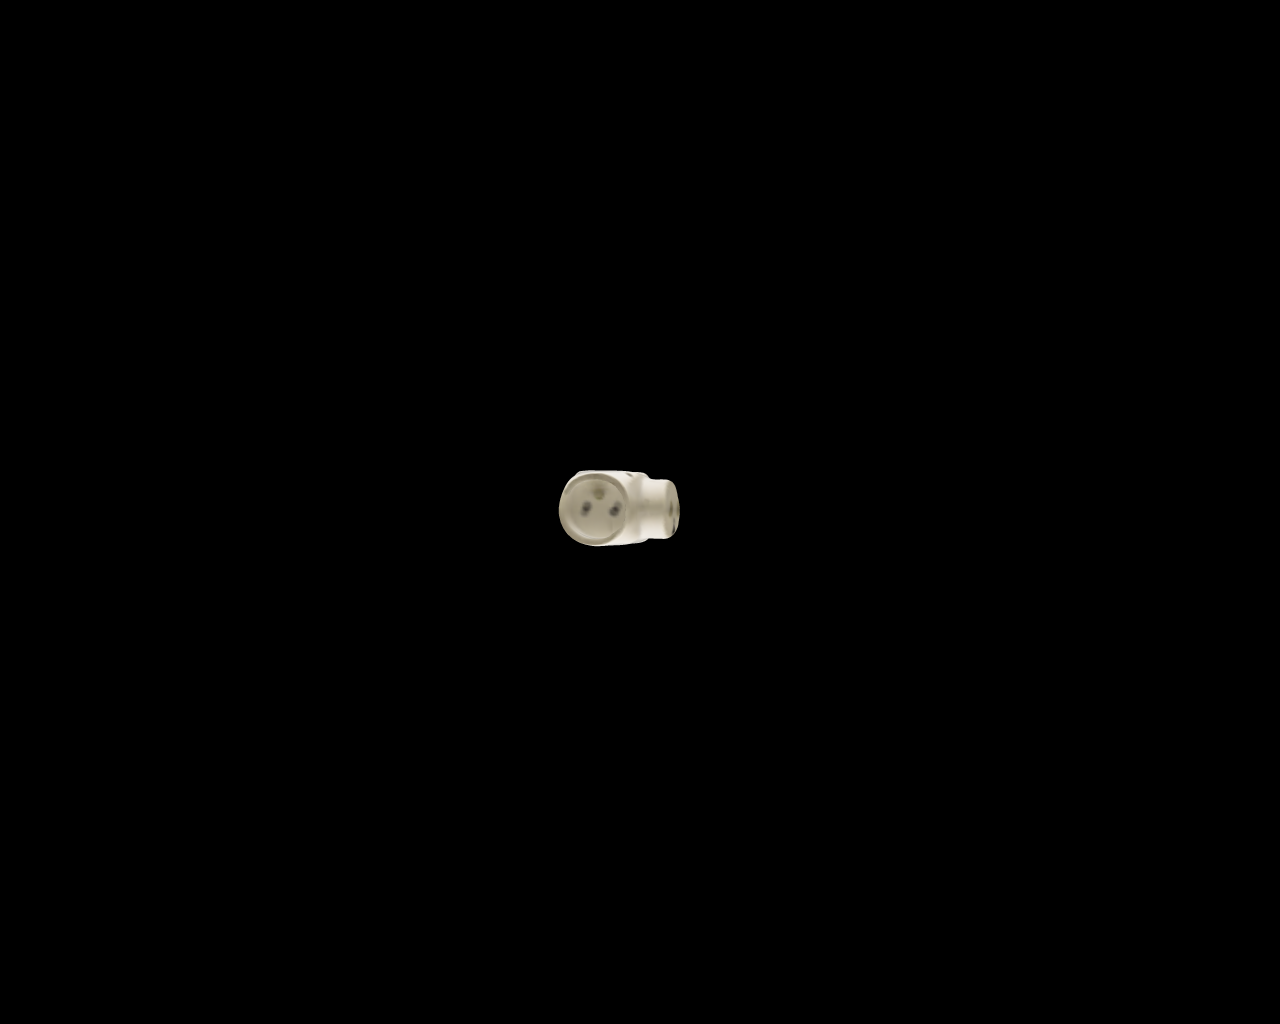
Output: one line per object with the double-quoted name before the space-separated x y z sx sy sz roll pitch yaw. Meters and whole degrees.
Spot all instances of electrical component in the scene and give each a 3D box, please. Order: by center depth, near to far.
"electrical component" 0.001 -0.003 0.650 0.079 0.043 0.077 0 0 15
